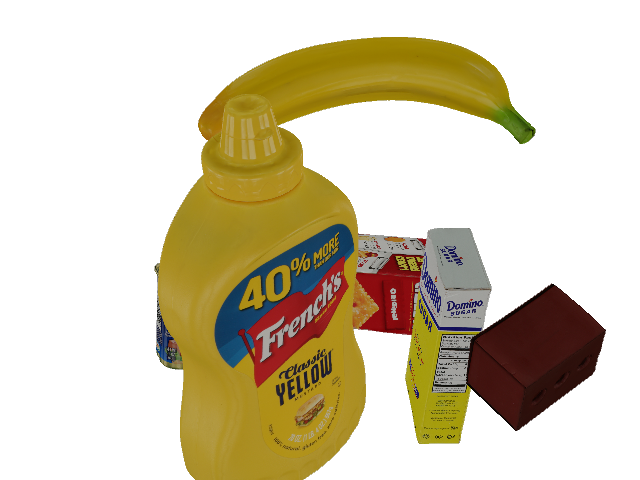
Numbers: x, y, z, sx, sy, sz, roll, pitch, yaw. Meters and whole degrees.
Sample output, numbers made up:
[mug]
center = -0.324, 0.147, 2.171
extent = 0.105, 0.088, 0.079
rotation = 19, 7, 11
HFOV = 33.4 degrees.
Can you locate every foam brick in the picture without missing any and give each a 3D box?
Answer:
[foam brick]
center = 0.143, 0.078, 0.714
extent = 0.078, 0.053, 0.051
rotation = -31, 53, -23

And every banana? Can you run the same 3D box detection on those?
[banana]
center = 0.026, -0.089, 0.623
extent = 0.197, 0.069, 0.037
rotation = -2, -42, -9

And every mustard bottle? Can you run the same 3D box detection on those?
[mustard bottle]
center = -0.024, 0.024, 0.469
extent = 0.096, 0.192, 0.058
rotation = -29, 43, -31

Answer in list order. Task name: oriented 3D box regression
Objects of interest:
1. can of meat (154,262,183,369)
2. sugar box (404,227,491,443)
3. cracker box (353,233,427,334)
[can of meat]
center = -0.097, 0.065, 0.953
extent = 0.102, 0.084, 0.057
rotation = -3, 19, -20
[sugar box]
center = 0.109, 0.085, 0.943
extent = 0.048, 0.176, 0.093
rotation = -1, 34, -5
[cracker box]
center = 0.028, 0.043, 1.145
extent = 0.214, 0.072, 0.164
rotation = 5, 14, 7
